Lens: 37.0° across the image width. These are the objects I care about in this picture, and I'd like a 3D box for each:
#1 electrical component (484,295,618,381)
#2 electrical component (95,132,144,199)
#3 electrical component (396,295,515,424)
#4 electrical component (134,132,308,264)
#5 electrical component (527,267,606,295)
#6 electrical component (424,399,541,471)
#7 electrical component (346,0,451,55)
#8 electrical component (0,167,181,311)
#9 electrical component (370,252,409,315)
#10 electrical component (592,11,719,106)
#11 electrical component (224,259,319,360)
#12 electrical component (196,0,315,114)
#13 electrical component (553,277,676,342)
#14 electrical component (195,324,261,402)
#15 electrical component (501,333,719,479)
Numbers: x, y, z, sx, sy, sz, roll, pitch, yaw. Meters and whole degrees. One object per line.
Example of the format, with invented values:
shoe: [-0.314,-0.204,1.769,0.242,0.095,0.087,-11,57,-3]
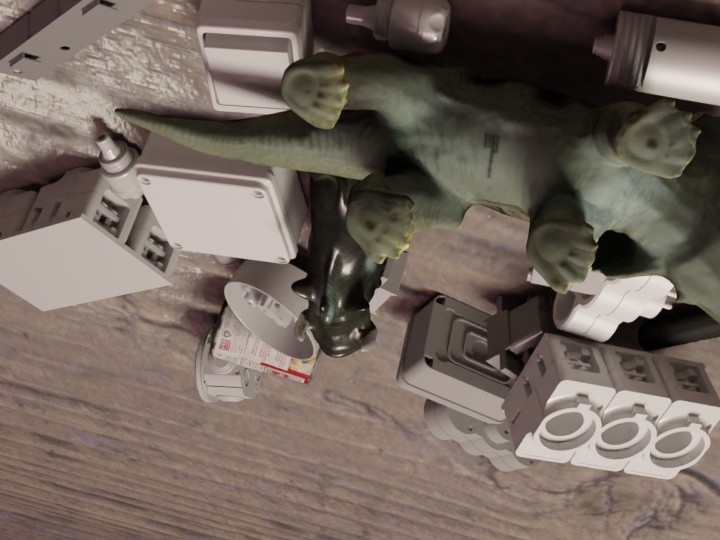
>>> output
electrical component: [0.171,0.075,0.927,0.121,0.078,0.063,34,130,-30]
electrical component: [-0.192,-0.085,0.856,0.035,0.035,0.061,2,146,22]
electrical component: [0.096,0.082,0.968,0.113,0.078,0.057,24,147,-15]
electrical component: [-0.105,-0.060,0.836,0.109,0.056,0.108,8,150,13]
electrical component: [0.158,-0.026,0.767,0.061,0.061,0.096,11,150,7]
electrical component: [0.140,0.160,1.106,0.138,0.052,0.074,30,147,-26]
electrical component: [0.022,-0.150,0.646,0.061,0.035,0.035,11,151,12]
electrical component: [-0.258,-0.026,0.962,0.186,0.060,0.105,-11,142,38]
electrical component: [0.000,0.000,0.908,0.064,0.042,0.081,25,149,-10]
electrical component: [0.174,-0.122,0.615,0.081,0.043,0.043,11,150,7]
electrical component: [-0.071,0.030,0.953,0.099,0.064,0.099,27,165,8]
electrical component: [-0.063,-0.136,0.675,0.062,0.061,0.096,5,150,4]
electrical component: [0.211,0.015,0.823,0.074,0.052,0.138,17,151,-9]
electrical component: [-0.134,0.095,1.096,0.051,0.080,0.080,2,148,12]
electrical component: [0.206,0.116,0.876,0.150,0.061,0.089,11,127,-17]
